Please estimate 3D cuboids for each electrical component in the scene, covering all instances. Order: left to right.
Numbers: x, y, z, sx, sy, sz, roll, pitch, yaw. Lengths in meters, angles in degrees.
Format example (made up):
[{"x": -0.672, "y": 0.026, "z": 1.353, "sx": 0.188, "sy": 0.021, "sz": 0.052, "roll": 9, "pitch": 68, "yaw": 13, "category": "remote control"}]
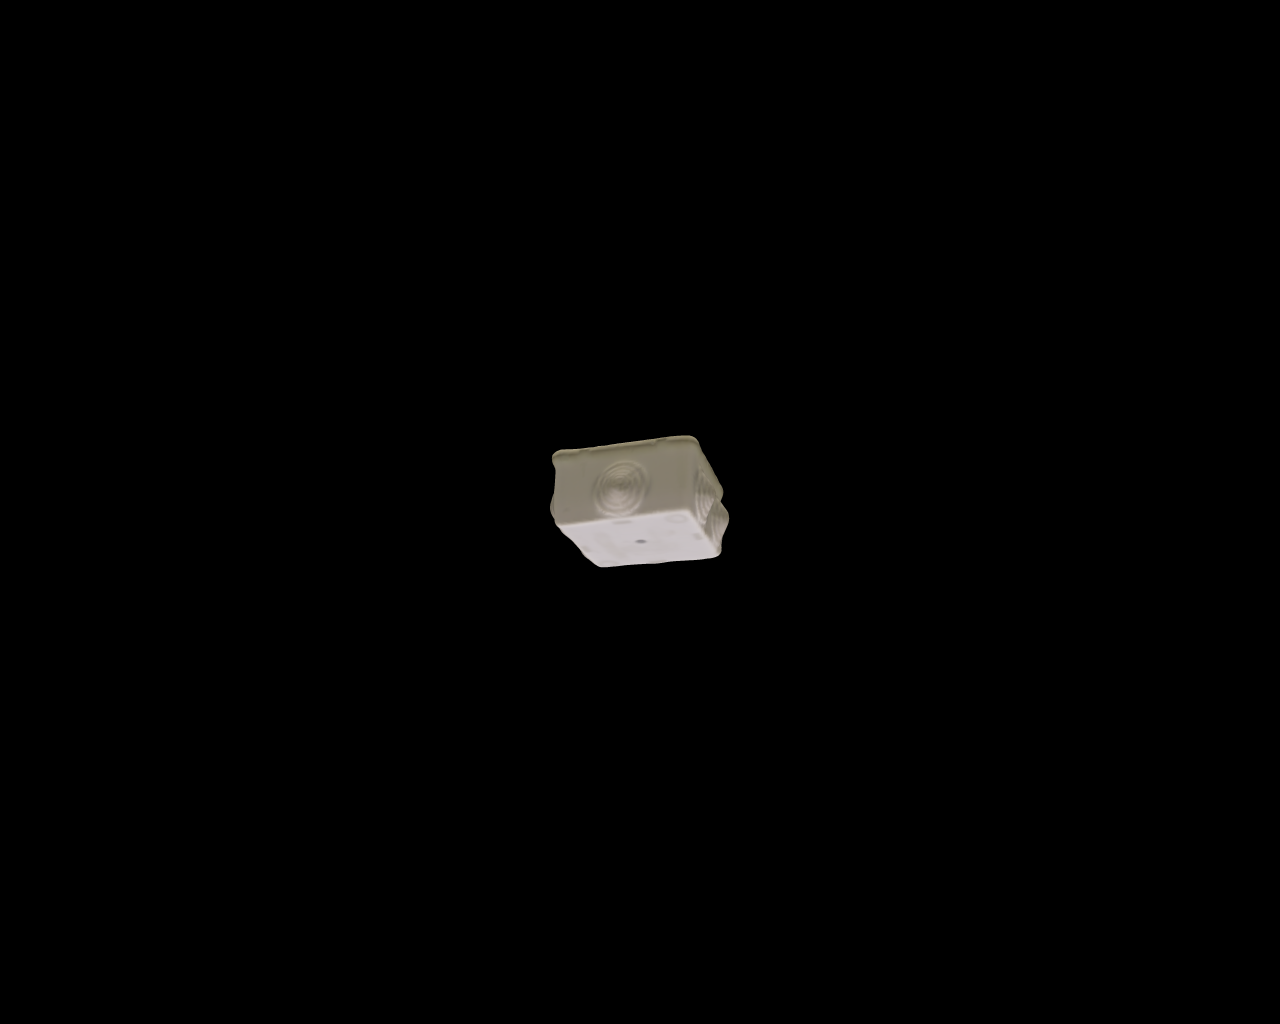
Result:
[{"x": 0.001, "y": -0.003, "z": 0.650, "sx": 0.100, "sy": 0.048, "sz": 0.099, "roll": -6, "pitch": -23, "yaw": 14, "category": "electrical component"}]
